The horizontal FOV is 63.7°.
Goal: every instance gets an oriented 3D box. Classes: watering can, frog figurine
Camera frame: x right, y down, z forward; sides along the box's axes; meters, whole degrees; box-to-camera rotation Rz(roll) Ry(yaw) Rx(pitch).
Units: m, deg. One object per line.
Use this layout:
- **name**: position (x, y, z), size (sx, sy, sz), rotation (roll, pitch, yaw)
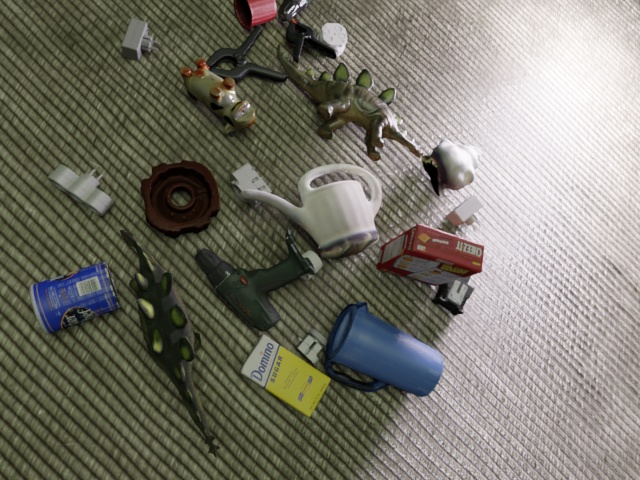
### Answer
- **watering can**: position (0.004, -0.060, 1.193), size (0.350, 0.102, 0.226), rotation (-15, 78, -24)
- **frog figurine**: position (0.359, -0.202, 1.335), size (0.160, 0.120, 0.140), rotation (-22, 62, -9)
